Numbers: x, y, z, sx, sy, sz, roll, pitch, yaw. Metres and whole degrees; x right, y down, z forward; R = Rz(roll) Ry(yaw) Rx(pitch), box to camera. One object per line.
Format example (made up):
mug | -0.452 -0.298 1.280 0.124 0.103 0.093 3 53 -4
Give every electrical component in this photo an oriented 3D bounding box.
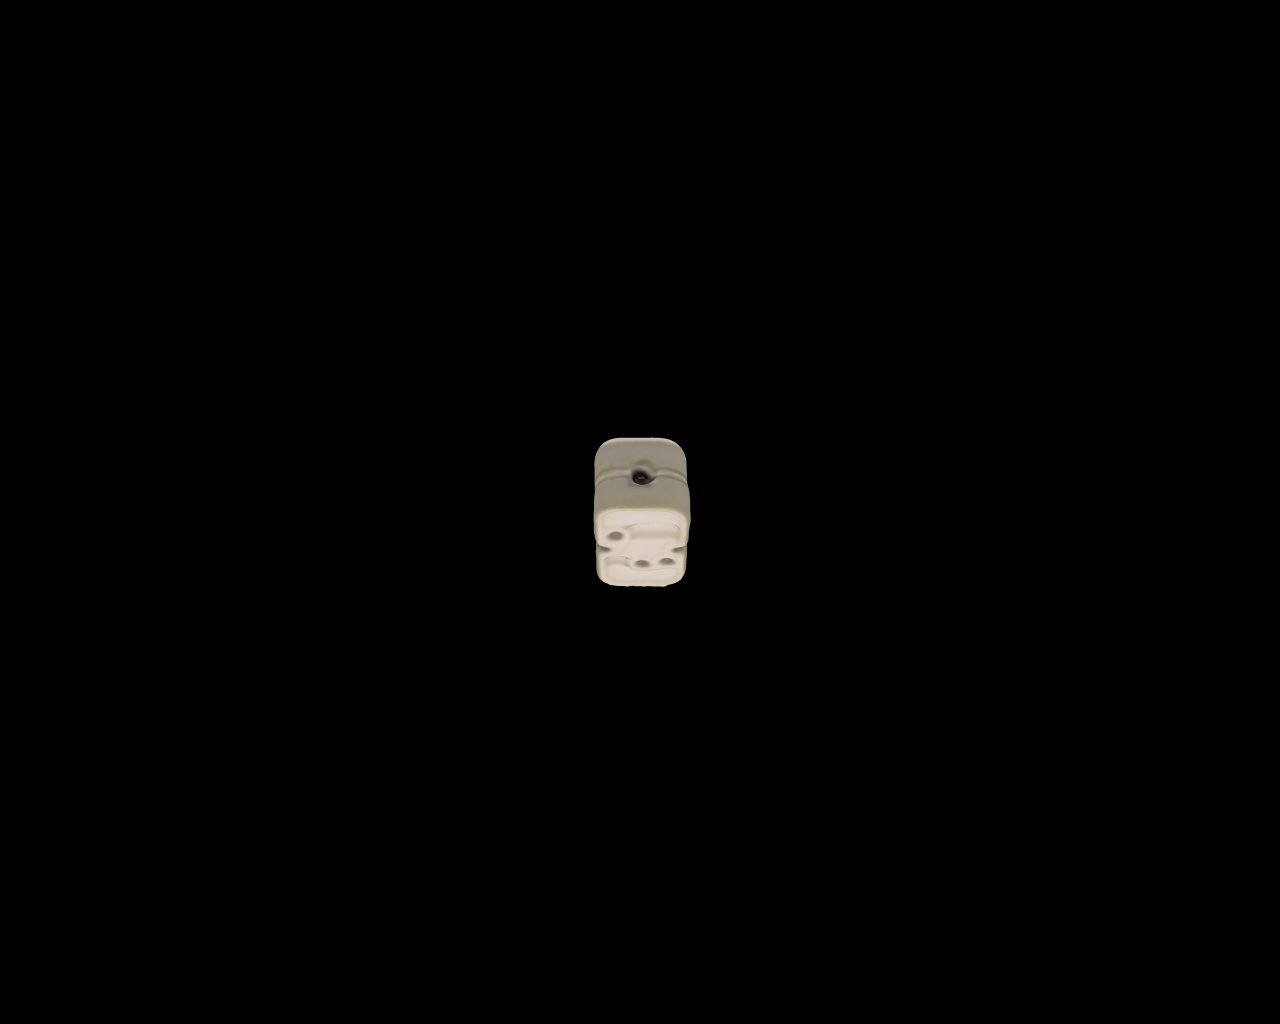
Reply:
electrical component | 0.001 -0.003 0.650 0.054 0.059 0.095 0 -32 0
